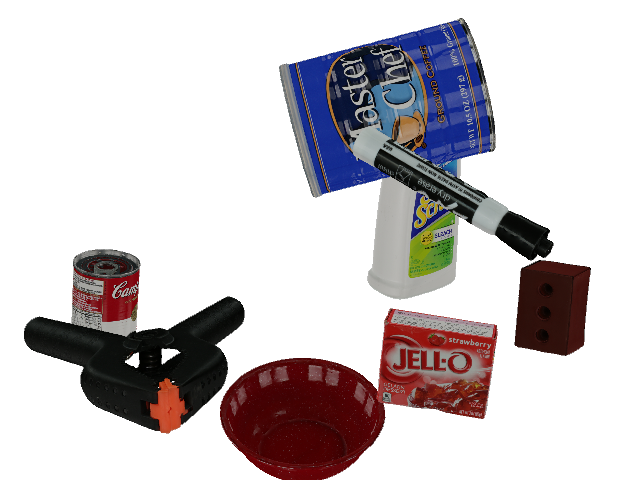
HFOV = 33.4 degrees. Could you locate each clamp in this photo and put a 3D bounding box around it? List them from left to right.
[{"bbox_3d":[-0.108,0.078,0.731,0.164,0.036,0.210,-8,14,-21],"label":"clamp"}]

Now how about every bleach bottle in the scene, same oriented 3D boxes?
[{"bbox_3d":[0.106,-0.067,1.165,0.102,0.251,0.068,-15,27,-32],"label":"bleach bottle"}]

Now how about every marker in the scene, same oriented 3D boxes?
[{"bbox_3d":[0.070,-0.025,0.569,0.121,0.020,0.020,33,13,22],"label":"marker"}]

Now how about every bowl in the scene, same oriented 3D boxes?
[{"bbox_3d":[-0.017,0.186,1.054,0.162,0.055,0.162,0,32,0],"label":"bowl"}]

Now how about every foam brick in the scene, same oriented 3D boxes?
[{"bbox_3d":[0.216,0.062,0.995,0.053,0.078,0.051,9,14,30],"label":"foam brick"}]

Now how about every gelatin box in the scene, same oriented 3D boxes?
[{"bbox_3d":[0.092,0.098,0.852,0.089,0.073,0.030,8,23,10],"label":"gelatin box"}]

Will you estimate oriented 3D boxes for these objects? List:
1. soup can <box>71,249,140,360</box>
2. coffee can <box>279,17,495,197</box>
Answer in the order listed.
[{"bbox_3d":[-0.223,0.069,1.103,0.068,0.102,0.068,6,21,-2],"label":"soup can"},{"bbox_3d":[0.049,-0.099,0.799,0.140,0.103,0.103,-14,-1,2],"label":"coffee can"}]
